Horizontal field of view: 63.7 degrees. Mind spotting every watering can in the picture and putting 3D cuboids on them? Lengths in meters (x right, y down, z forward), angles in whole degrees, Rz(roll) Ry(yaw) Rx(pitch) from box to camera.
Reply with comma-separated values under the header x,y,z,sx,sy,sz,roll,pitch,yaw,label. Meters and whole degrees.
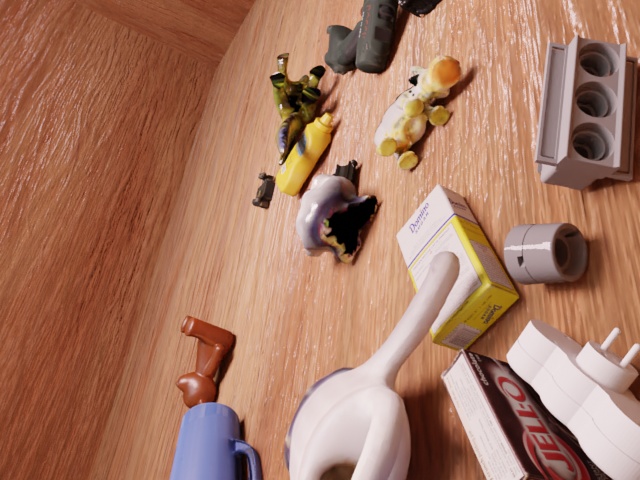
x,y,z,sx,sy,sz,roll,pitch,yaw,label
0.046,0.179,0.534,0.351,0.104,0.223,-64,4,-11,watering can

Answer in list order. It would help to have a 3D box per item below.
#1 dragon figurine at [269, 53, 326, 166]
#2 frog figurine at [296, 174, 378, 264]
x,y,z,sx,sy,sz,roll,pitch,yaw,label
-0.065,-0.275,1.210,0.237,0.122,0.420,99,-178,-54,dragon figurine
0.003,-0.043,0.848,0.161,0.123,0.136,28,116,55,frog figurine
